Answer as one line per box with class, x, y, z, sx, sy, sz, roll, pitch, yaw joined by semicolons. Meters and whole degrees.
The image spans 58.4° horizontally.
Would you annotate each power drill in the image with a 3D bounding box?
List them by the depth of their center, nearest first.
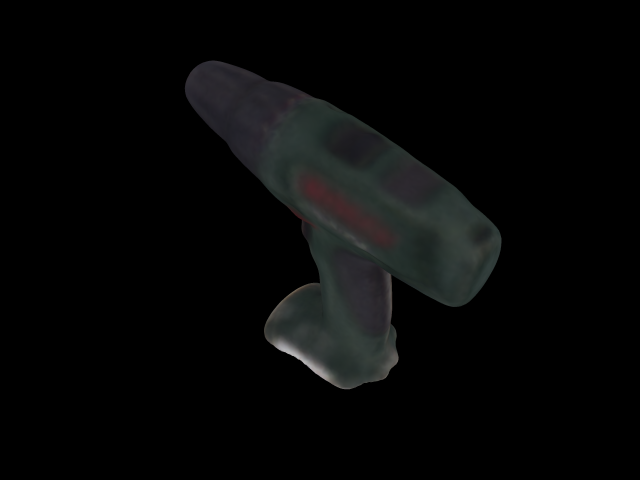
power drill;0.004;0.001;0.400;0.228;0.208;0.076;26;50;25
